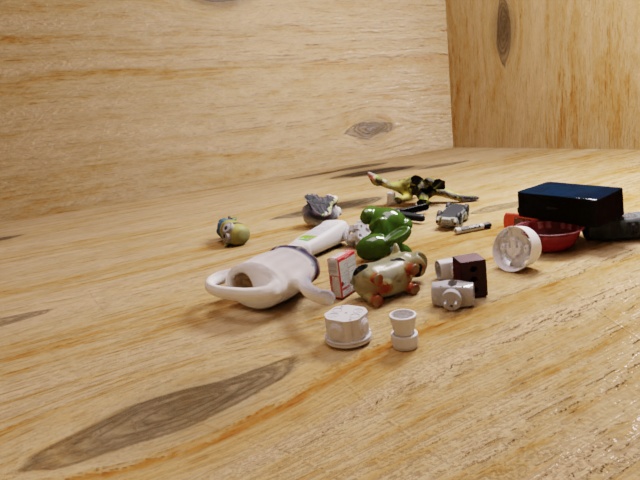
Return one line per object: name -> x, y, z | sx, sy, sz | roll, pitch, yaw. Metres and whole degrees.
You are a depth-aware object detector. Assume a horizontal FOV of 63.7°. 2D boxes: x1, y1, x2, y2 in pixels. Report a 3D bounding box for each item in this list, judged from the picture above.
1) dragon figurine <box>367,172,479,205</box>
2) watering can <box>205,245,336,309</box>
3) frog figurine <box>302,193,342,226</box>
dragon figurine -> 0.382, -0.206, 1.996 | 0.410, 0.121, 0.246 | 9, 16, -10
watering can -> -0.075, 0.084, 1.073 | 0.347, 0.103, 0.227 | 2, 15, 33
frog figurine -> 0.006, -0.091, 1.812 | 0.138, 0.125, 0.156 | -16, -22, -7
